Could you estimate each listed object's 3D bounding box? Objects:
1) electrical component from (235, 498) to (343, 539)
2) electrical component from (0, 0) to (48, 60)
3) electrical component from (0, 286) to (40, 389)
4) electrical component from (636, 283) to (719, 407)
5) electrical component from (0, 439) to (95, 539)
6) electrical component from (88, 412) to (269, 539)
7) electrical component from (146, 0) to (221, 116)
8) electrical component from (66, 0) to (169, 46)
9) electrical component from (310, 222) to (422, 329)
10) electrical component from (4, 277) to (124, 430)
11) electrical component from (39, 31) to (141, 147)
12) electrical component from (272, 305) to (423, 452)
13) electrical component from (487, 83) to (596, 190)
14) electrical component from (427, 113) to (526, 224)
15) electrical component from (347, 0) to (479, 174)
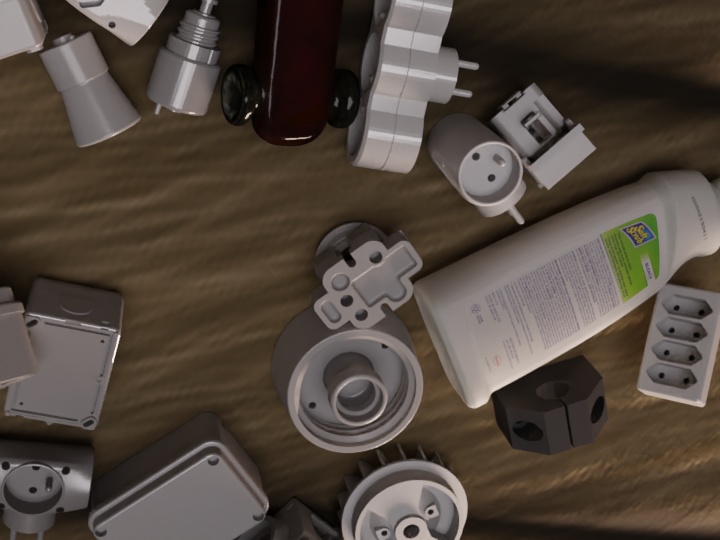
[{"bbox_3d":[-0.092,0.271,0.809,0.186,0.105,0.060,-44,114,7],"label":"electrical component"},{"bbox_3d":[-0.240,-0.149,0.630,0.096,0.061,0.061,-20,115,-4],"label":"electrical component"},{"bbox_3d":[-0.265,0.056,0.670,0.113,0.078,0.057,-22,85,39],"label":"electrical component"},{"bbox_3d":[0.250,0.060,0.826,0.047,0.076,0.083,11,83,25],"label":"electrical component"},{"bbox_3d":[-0.233,0.160,0.766,0.077,0.044,0.079,8,110,-15],"label":"electrical component"},{"bbox_3d":[-0.132,0.169,0.785,0.113,0.057,0.078,-33,115,2],"label":"electrical component"},{"bbox_3d":[-0.107,-0.134,0.678,0.040,0.040,0.078,16,107,-18],"label":"electrical component"},{"bbox_3d":[-0.146,-0.189,0.646,0.077,0.043,0.079,36,97,-24],"label":"electrical component"},{"bbox_3d":[0.000,0.000,0.747,0.078,0.057,0.058,-36,114,3],"label":"electrical component"},{"bbox_3d":[-0.201,0.060,0.727,0.062,0.061,0.096,12,115,-15],"label":"electrical component"},{"bbox_3d":[-0.171,-0.115,0.672,0.044,0.044,0.065,-24,110,-2],"label":"electrical component"},{"bbox_3d":[-0.006,0.080,0.776,0.108,0.060,0.108,-4,112,-11],"label":"electrical component"},{"bbox_3d":[0.121,-0.092,0.732,0.042,0.081,0.063,-40,92,5],"label":"electrical component"},{"bbox_3d":[0.087,-0.063,0.730,0.043,0.077,0.079,-38,114,4],"label":"electrical component"},{"bbox_3d":[0.042,-0.130,0.706,0.074,0.052,0.138,7,110,-15],"label":"electrical component"}]
